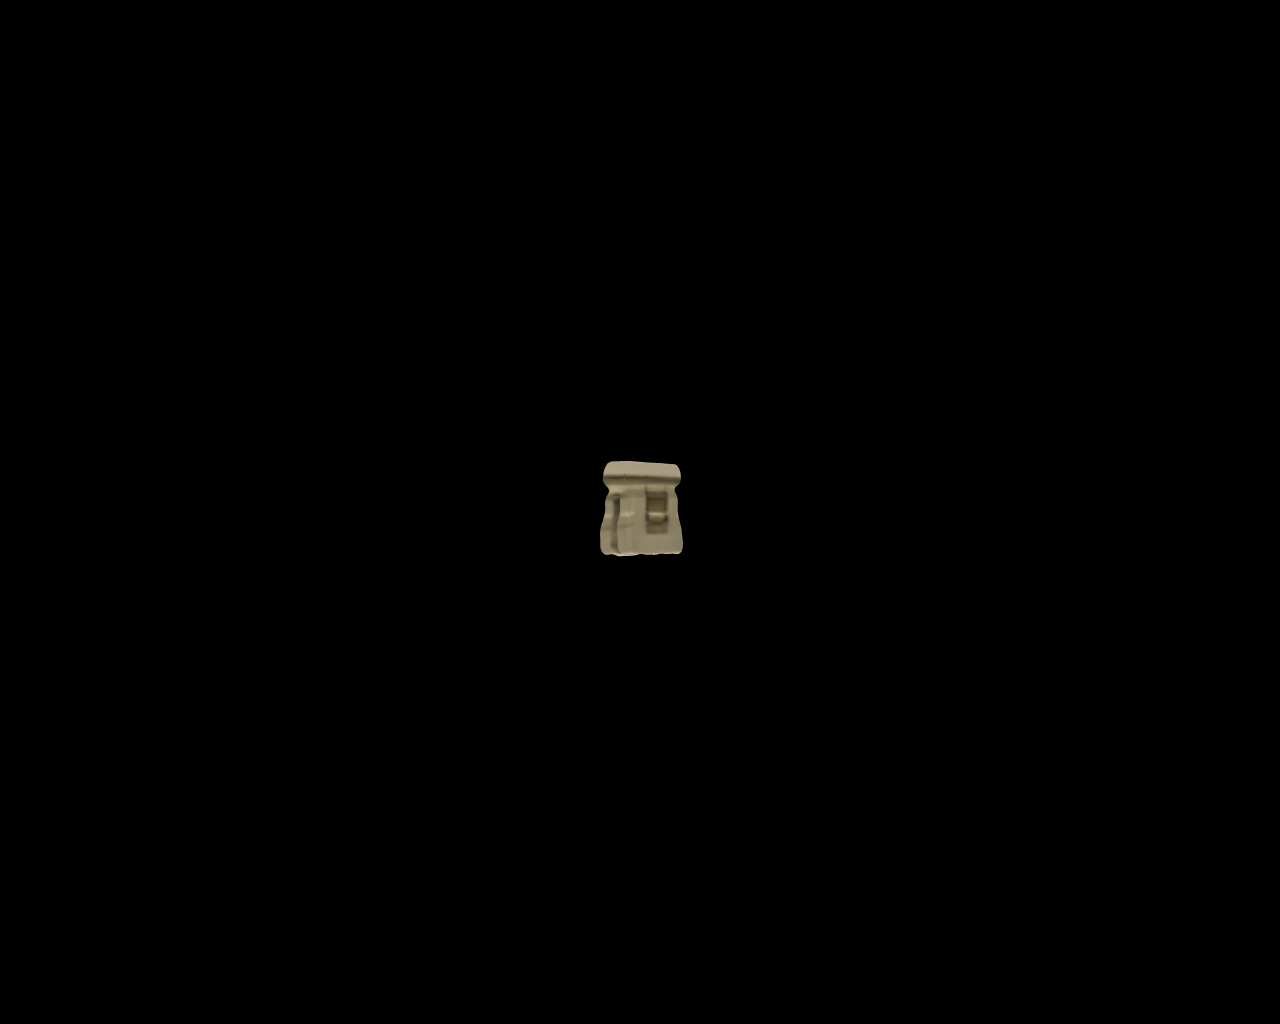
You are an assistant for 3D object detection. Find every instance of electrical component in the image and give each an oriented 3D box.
[{"bbox_3d":[0.001,-0.003,0.650,0.048,0.055,0.066,1,-3,-28],"label":"electrical component"}]
